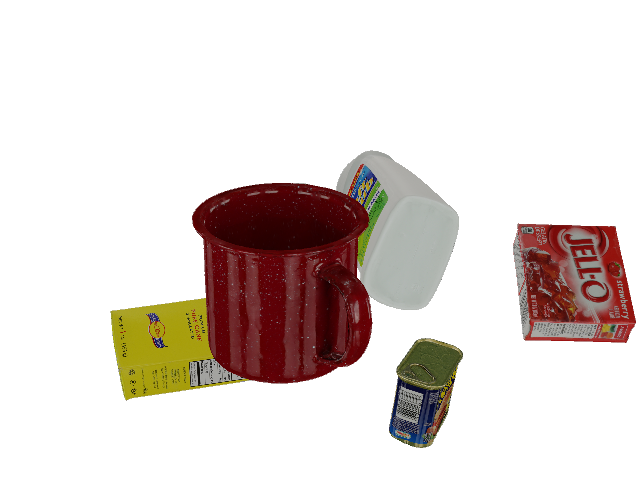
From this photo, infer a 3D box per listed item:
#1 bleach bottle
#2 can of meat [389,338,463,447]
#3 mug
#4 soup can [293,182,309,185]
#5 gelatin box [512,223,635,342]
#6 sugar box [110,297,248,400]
[{"bbox_3d":[0.055,-0.023,1.002,0.068,0.102,0.251,19,11,-15],"label":"bleach bottle"},{"bbox_3d":[0.117,0.172,1.201,0.057,0.084,0.102,16,26,17],"label":"can of meat"},{"bbox_3d":[-0.013,0.027,0.568,0.093,0.081,0.117,-19,31,-36],"label":"mug"},{"bbox_3d":[-0.003,-0.020,1.197,0.068,0.068,0.102,0,18,-32],"label":"soup can"},{"bbox_3d":[0.179,0.029,0.760,0.073,0.089,0.030,2,-39,0],"label":"gelatin box"},{"bbox_3d":[-0.106,0.095,1.015,0.176,0.048,0.093,-10,35,-11],"label":"sugar box"}]
